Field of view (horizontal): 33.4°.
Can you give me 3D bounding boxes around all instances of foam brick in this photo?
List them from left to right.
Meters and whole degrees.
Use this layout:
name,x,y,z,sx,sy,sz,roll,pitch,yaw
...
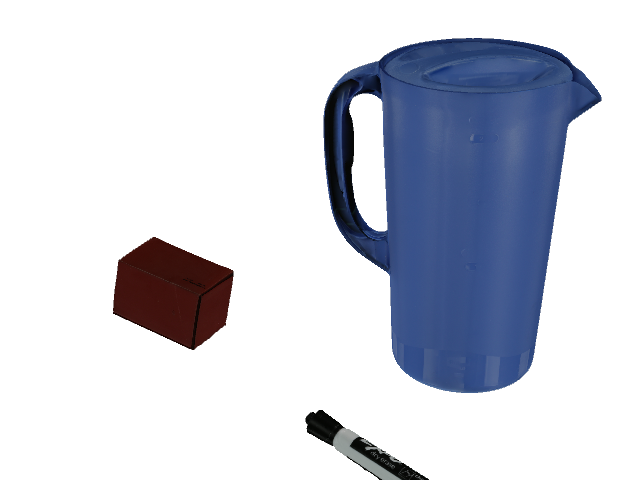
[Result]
name,x,y,z,sx,sy,sz,roll,pitch,yaw
foam brick,-0.116,0.041,0.840,0.078,0.051,0.052,23,30,19

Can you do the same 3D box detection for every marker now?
name,x,y,z,sx,sy,sz,roll,pitch,yaw
marker,0.038,0.151,0.731,0.121,0.020,0.020,29,15,30

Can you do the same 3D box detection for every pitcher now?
name,x,y,z,sx,sy,sz,roll,pitch,yaw
pitcher,0.096,-0.018,0.771,0.144,0.243,0.149,-16,30,-30
